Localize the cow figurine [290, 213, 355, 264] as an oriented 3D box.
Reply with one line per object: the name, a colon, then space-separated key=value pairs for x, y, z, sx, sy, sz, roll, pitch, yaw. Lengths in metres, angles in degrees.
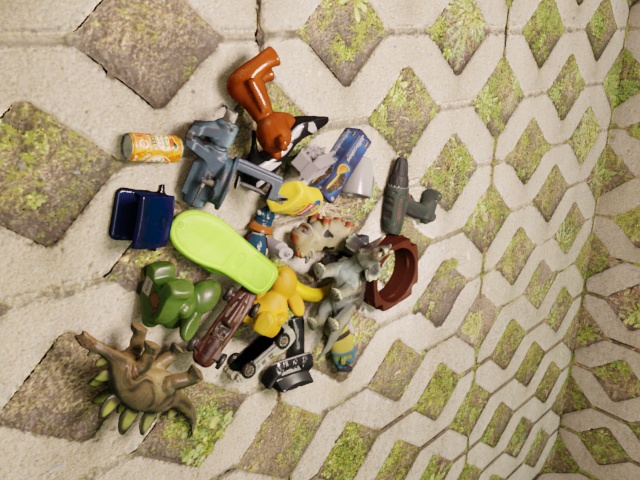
cow figurine: x=-0.003 y=-0.004 z=1.388 sx=0.195 sy=0.086 sz=0.127 roll=6 pitch=99 yaw=-49

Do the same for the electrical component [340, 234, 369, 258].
electrical component: x=0.108 y=0.023 z=1.473 sx=0.048 sy=0.119 sz=0.074 roll=-13 pitch=116 yaw=-41

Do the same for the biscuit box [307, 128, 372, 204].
biscuit box: x=0.051 y=-0.194 z=1.382 sx=0.062 sy=0.059 sz=0.202 roll=43 pitch=75 yaw=-43

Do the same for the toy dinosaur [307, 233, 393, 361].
toy dinosaur: x=0.071 y=0.139 z=1.422 sx=0.192 sy=0.131 sz=0.404 roll=-24 pitch=143 yaw=-37

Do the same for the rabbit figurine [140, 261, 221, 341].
rabbit figurine: x=-0.284 y=0.134 z=1.146 sx=0.170 sy=0.121 sz=0.159 roll=3 pitch=108 yaw=-49

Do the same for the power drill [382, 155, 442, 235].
power drill: x=0.276 y=-0.126 z=1.605 sx=0.207 sy=0.086 sz=0.231 roll=2 pitch=105 yaw=-48

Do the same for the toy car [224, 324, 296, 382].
toy car: x=-0.151 y=0.283 z=1.354 sx=0.202 sy=0.074 sz=0.056 roll=-38 pitch=127 yaw=-28

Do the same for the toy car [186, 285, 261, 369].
toy car: x=-0.211 y=0.192 z=1.200 sx=0.089 sy=0.053 sz=0.202 roll=36 pitch=73 yaw=-2

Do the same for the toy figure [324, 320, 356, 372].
toy figure: x=0.059 y=0.302 z=1.556 sx=0.089 sy=0.082 sz=0.179 roll=-23 pitch=122 yaw=-38

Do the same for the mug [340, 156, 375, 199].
mug: x=0.112 y=-0.167 z=1.437 sx=0.109 sy=0.081 sz=0.107 roll=10 pitch=89 yaw=-40

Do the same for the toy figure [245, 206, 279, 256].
toy figure: x=-0.147 y=-0.008 z=1.266 sx=0.064 sy=0.058 sz=0.154 roll=20 pitch=86 yaw=-61

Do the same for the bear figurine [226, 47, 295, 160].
bear figurine: x=-0.103 y=-0.278 z=1.125 sx=0.132 sy=0.120 sz=0.196 roll=-38 pitch=91 yaw=-15

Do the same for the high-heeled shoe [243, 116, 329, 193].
high-heeled shoe: x=-0.071 y=-0.204 z=1.251 sx=0.249 sy=0.086 sz=0.145 roll=-20 pitch=119 yaw=-31

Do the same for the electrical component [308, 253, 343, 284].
electrical component: x=0.016 y=0.078 z=1.437 sx=0.078 sy=0.045 sz=0.102 roll=-42 pitch=166 yaw=35

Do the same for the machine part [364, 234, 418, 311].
machine part: x=0.201 y=0.094 z=1.610 sx=0.201 sy=0.087 sz=0.200 roll=-26 pitch=122 yaw=-36

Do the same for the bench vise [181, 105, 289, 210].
bench vise: x=-0.173 y=-0.148 z=1.120 sx=0.240 sy=0.129 sz=0.223 roll=22 pitch=97 yaw=-17

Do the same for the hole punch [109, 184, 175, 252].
hole punch: x=-0.337 y=-0.040 z=1.057 sx=0.115 sy=0.092 sz=0.142 roll=3 pitch=99 yaw=-48

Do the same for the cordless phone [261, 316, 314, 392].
cordless phone: x=-0.086 y=0.299 z=1.434 sx=0.146 sy=0.089 sz=0.184 roll=-6 pitch=98 yaw=-41

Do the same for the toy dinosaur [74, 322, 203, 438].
toy dinosaur: x=-0.359 y=0.314 z=1.142 sx=0.198 sy=0.105 sz=0.470 roll=-42 pitch=137 yaw=-6

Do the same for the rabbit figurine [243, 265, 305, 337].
rabbit figurine: x=-0.104 y=0.149 z=1.319 sx=0.162 sy=0.122 sz=0.173 roll=31 pitch=83 yaw=-50
